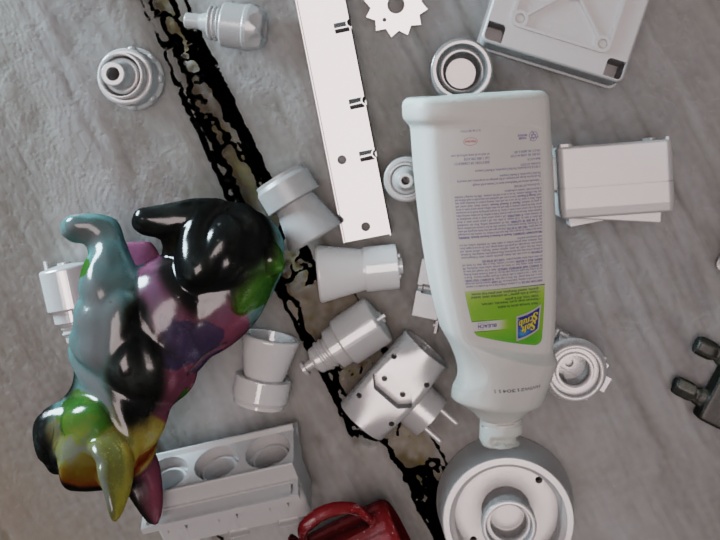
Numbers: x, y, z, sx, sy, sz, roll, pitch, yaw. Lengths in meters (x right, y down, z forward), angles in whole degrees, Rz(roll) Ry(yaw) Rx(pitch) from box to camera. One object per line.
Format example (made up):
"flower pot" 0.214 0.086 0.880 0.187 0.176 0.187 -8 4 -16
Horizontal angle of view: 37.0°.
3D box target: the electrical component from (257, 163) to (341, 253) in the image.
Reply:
"electrical component" -0.047 -0.047 0.818 0.045 0.045 0.055 -31 92 7

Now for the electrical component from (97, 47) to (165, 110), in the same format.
"electrical component" -0.177 -0.145 0.808 0.048 0.062 0.048 0 96 4

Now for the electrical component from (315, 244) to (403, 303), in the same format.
"electrical component" 0.000 0.000 0.822 0.065 0.044 0.044 -6 96 0

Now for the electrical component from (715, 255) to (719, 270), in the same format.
"electrical component" 0.327 -0.019 0.792 0.100 0.048 0.099 28 97 1

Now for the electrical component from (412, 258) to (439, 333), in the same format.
"electrical component" 0.073 0.017 0.816 0.055 0.048 0.066 11 97 11

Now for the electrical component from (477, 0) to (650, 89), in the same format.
"electrical component" 0.153 -0.200 0.781 0.109 0.056 0.108 18 97 2

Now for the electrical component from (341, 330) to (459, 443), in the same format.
"electrical component" 0.040 0.100 0.828 0.079 0.043 0.077 41 97 -1

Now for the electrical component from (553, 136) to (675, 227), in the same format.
"electrical component" 0.177 -0.064 0.791 0.096 0.061 0.061 -4 96 5

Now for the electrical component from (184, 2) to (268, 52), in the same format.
"electrical component" -0.102 -0.185 0.813 0.061 0.035 0.035 8 97 6

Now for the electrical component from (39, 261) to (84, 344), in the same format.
"electrical component" -0.224 0.029 0.841 0.040 0.040 0.078 -11 95 5

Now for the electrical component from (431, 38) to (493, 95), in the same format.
"electrical component" 0.075 -0.145 0.793 0.045 0.055 0.045 0 96 4

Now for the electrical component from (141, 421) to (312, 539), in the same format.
"electrical component" -0.102 0.168 0.832 0.121 0.078 0.063 -13 124 5

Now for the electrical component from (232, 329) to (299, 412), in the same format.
"electrical component" -0.074 0.078 0.833 0.045 0.045 0.055 11 98 3

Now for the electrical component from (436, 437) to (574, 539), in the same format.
"electrical component" 0.112 0.186 0.823 0.108 0.060 0.108 0 96 4

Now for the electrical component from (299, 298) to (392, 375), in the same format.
"electrical component" -0.012 0.055 0.828 0.078 0.040 0.040 -34 93 7

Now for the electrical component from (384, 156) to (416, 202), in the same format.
"electrical component" 0.034 -0.067 0.801 0.035 0.061 0.035 0 96 3

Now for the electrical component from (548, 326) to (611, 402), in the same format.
"electrical component" 0.159 0.072 0.810 0.066 0.055 0.048 30 97 1
